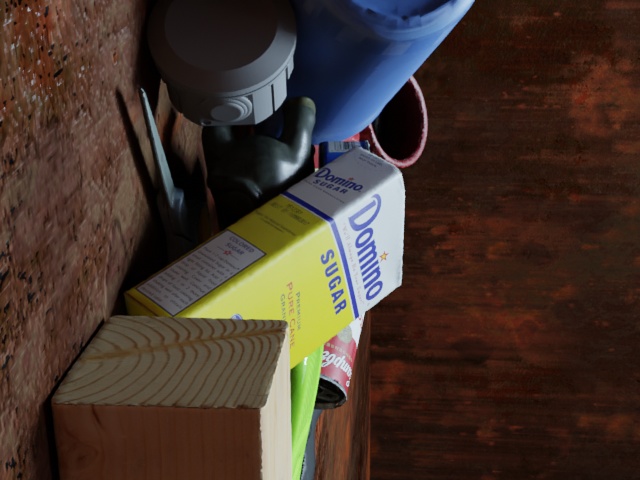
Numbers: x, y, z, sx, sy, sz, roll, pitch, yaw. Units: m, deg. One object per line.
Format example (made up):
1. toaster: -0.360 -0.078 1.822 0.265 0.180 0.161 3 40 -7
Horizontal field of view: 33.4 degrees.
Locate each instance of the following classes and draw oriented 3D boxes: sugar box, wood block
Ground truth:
1. sugar box: -0.023 0.028 0.599 0.176 0.048 0.093 -33 139 -30
2. wood block: -0.061 0.148 0.504 0.090 0.091 0.206 -74 164 -69

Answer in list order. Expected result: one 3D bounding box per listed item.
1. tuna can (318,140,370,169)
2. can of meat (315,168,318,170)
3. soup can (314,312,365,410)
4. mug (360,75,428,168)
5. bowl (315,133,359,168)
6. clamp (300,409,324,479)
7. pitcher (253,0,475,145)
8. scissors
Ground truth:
1. tuna can: 0.016 -0.024 0.716 0.086 0.033 0.086 176 -86 -90
2. can of meat: -0.005 0.001 0.817 0.102 0.084 0.057 34 51 -30
3. soup can: 0.001 0.091 0.955 0.068 0.068 0.102 83 18 -55
4. mug: 0.033 -0.099 0.957 0.093 0.082 0.117 54 49 -33
5. bowl: -0.011 -0.111 0.858 0.162 0.055 0.162 -21 90 -77
6. clamp: -0.033 0.165 0.991 0.164 0.036 0.210 52 43 -46
7. pitcher: 0.019 -0.156 0.678 0.243 0.145 0.149 154 -84 -76
8. scissors: -0.082 -0.027 0.623 0.096 0.016 0.202 -85 175 -49
